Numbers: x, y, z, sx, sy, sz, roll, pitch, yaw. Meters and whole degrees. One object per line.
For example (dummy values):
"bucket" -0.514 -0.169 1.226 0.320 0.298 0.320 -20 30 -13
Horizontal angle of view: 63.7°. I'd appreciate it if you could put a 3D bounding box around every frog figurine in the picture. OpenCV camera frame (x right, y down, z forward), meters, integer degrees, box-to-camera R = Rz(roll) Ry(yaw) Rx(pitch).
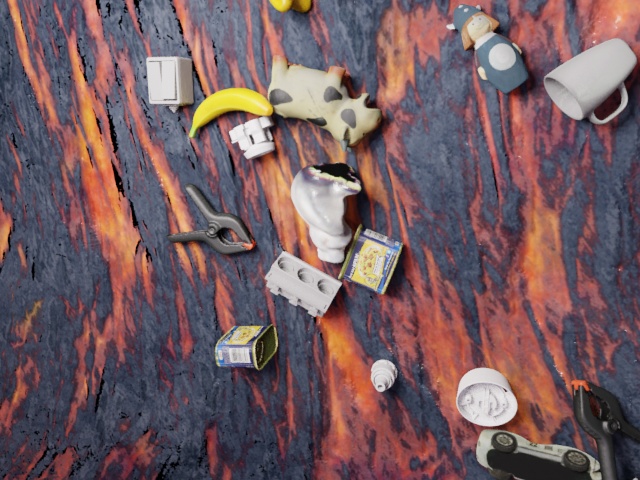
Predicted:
"frog figurine" 0.003 -0.044 0.867 0.139 0.123 0.157 44 125 49
